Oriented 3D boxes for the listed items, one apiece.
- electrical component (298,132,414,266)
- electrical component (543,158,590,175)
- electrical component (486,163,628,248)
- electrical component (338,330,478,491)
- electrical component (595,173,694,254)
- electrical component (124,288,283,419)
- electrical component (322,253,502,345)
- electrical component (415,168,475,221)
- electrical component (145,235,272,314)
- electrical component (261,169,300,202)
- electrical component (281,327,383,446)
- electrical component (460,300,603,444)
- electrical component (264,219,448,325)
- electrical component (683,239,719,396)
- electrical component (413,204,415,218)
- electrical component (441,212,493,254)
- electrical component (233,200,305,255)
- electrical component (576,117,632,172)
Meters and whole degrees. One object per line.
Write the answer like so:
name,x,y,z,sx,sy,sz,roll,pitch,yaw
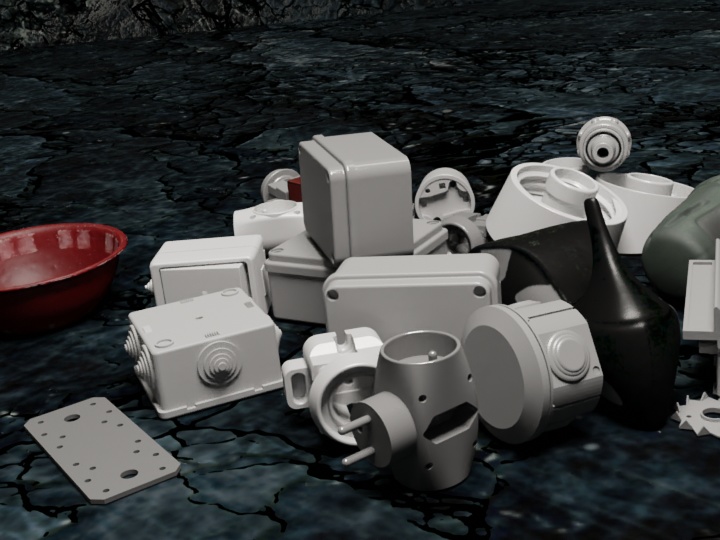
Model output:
electrical component,-0.005,-0.053,0.789,0.057,0.078,0.113,-8,20,-13
electrical component,0.189,-0.071,0.986,0.045,0.055,0.045,-5,20,2
electrical component,0.162,-0.047,0.864,0.108,0.060,0.108,14,29,-8
electrical component,0.022,0.081,0.579,0.079,0.077,0.043,-19,24,-32
electrical component,0.244,-0.049,0.930,0.099,0.064,0.099,7,16,-2
electrical component,-0.107,0.053,0.738,0.100,0.048,0.100,-14,21,-19
electrical component,0.036,0.034,0.707,0.113,0.078,0.057,-2,17,13
electrical component,0.080,-0.067,1.012,0.055,0.055,0.047,-4,16,6
electrical component,-0.122,0.013,0.834,0.096,0.061,0.061,-4,20,5
electrical component,-0.069,-0.074,1.089,0.066,0.048,0.055,-18,30,-29
electrical component,-0.005,0.071,0.648,0.078,0.058,0.057,-9,17,-9
electrical component,0.097,0.057,0.624,0.051,0.080,0.080,-11,20,-27
electrical component,0.000,0.000,0.843,0.109,0.056,0.109,6,23,30
electrical component,0.247,0.030,0.677,0.079,0.063,0.121,1,21,19
electrical component,0.017,-0.047,0.993,0.064,0.042,0.081,1,21,9
electrical component,0.090,-0.024,0.903,0.066,0.048,0.055,8,17,34
electrical component,-0.075,-0.043,1.003,0.077,0.044,0.079,-6,20,0
electrical component,0.211,-0.106,0.931,0.048,0.048,0.062,-1,15,14
